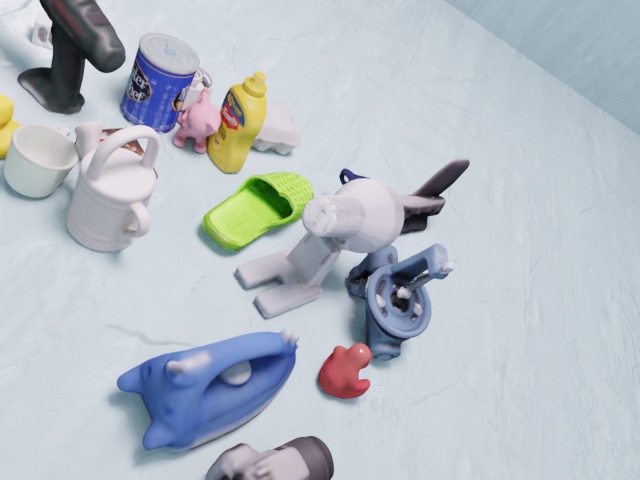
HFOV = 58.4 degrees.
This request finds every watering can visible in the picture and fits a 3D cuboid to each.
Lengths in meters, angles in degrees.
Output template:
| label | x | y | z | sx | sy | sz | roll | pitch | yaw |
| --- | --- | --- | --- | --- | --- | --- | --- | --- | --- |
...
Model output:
| label | x | y | z | sx | sy | sz | roll | pitch | yaw |
| --- | --- | --- | --- | --- | --- | --- | --- | --- | --- |
| watering can | -0.281 | -0.085 | 0.778 | 0.173 | 0.194 | 0.101 | 37 | 39 | 1 |

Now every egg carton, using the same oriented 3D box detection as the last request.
| label | x | y | z | sx | sy | sz | roll | pitch | yaw |
| --- | --- | --- | --- | --- | --- | --- | --- | --- | --- |
| egg carton | -0.114 | -0.227 | 1.138 | 0.151 | 0.069 | 0.107 | 2 | 50 | -34 |

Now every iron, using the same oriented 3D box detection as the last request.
| label | x | y | z | sx | sy | sz | roll | pitch | yaw |
| --- | --- | --- | --- | --- | --- | --- | --- | --- | --- |
| iron | -0.104 | 0.156 | 0.711 | 0.259 | 0.141 | 0.118 | -12 | 59 | -43 |

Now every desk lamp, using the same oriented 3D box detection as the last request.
| label | x | y | z | sx | sy | sz | roll | pitch | yaw |
| --- | --- | --- | --- | --- | --- | --- | --- | --- | --- |
| desk lamp | 0.008 | 0.003 | 0.886 | 0.204 | 0.213 | 0.117 | -19 | 64 | -45 |

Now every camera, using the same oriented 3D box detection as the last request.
| label | x | y | z | sx | sy | sz | roll | pitch | yaw |
| --- | --- | --- | --- | --- | --- | --- | --- | --- | --- |
| camera | -0.037 | 0.290 | 0.660 | 0.137 | 0.100 | 0.143 | -12 | 59 | -42 |

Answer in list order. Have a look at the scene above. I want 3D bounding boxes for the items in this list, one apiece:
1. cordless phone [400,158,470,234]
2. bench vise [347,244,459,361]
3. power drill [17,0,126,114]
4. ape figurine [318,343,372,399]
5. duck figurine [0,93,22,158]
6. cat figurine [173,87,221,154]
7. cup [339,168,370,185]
| label | x | y | z | sx | sy | sz | roll | pitch | yaw |
| --- | --- | --- | --- | --- | --- | --- | --- | --- | --- |
| cordless phone | 0.209 | -0.103 | 1.160 | 0.148 | 0.185 | 0.094 | -15 | 61 | -44 |
| bench vise | 0.120 | 0.056 | 0.911 | 0.122 | 0.219 | 0.207 | -1 | 52 | -37 |
| power drill | -0.409 | -0.318 | 0.902 | 0.229 | 0.208 | 0.076 | 42 | 40 | 7 |
| ape figurine | 0.044 | 0.184 | 0.831 | 0.076 | 0.092 | 0.077 | 2 | 50 | -35 |
| duck figurine | -0.458 | -0.170 | 0.817 | 0.105 | 0.086 | 0.077 | 7 | 47 | -31 |
| cat figurine | -0.212 | -0.221 | 1.022 | 0.067 | 0.117 | 0.127 | 16 | 43 | -23 |
| cup | 0.063 | -0.070 | 1.092 | 0.117 | 0.095 | 0.092 | 49 | 41 | 15 |
